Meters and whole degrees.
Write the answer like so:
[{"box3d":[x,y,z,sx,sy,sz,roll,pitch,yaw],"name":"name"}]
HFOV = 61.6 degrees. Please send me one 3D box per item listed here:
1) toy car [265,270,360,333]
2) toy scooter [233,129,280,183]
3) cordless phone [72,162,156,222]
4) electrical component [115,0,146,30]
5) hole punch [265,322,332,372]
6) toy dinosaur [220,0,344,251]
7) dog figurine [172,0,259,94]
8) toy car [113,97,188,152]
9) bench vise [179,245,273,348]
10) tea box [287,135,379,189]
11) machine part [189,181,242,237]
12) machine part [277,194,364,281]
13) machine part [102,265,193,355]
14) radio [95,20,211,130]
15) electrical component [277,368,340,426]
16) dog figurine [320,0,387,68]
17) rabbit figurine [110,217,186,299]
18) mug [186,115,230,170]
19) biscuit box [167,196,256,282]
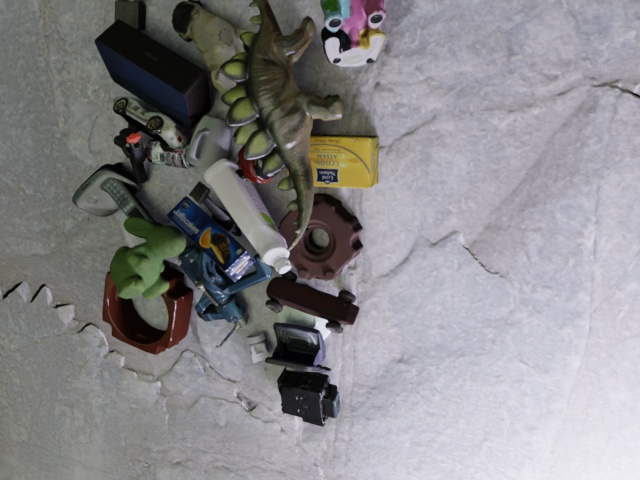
[{"box3d":[-0.017,0.130,1.125,0.202,0.089,0.053,17,155,13],"name":"toy car"},{"box3d":[-0.127,-0.186,1.060,0.135,0.075,0.184,-12,60,41],"name":"toy scooter"},{"box3d":[-0.462,-0.072,1.237,0.146,0.089,0.184,-35,95,25],"name":"cordless phone"},{"box3d":[-0.396,-0.471,1.118,0.078,0.045,0.102,19,110,13],"name":"electrical component"},{"box3d":[-0.047,0.233,1.157,0.142,0.115,0.092,5,74,15],"name":"hole punch"},{"box3d":[-0.065,-0.225,0.948,0.199,0.105,0.471,-18,88,-3],"name":"toy dinosaur"},{"box3d":[-0.210,-0.370,1.061,0.191,0.121,0.172,29,124,33],"name":"dog figurine"},{"box3d":[-0.362,-0.247,1.133,0.202,0.073,0.056,31,74,28],"name":"toy car"},{"box3d":[-0.188,0.090,1.159,0.241,0.129,0.223,-24,97,30],"name":"bench vise"},{"box3d":[0.025,-0.154,1.035,0.170,0.068,0.098,3,105,19],"name":"tea box"},{"box3d":[-0.215,-0.061,1.118,0.039,0.138,0.084,-42,45,-5],"name":"machine part"},{"box3d":[-0.002,-0.003,1.095,0.180,0.056,0.179,5,105,19],"name":"machine part"},{"box3d":[-0.408,0.153,1.277,0.202,0.087,0.200,19,110,17],"name":"machine part"},{"box3d":[-0.331,-0.328,1.084,0.230,0.131,0.073,34,69,10],"name":"radio"},{"box3d":[-0.022,0.346,1.183,0.134,0.058,0.114,7,126,20],"name":"electrical component"},{"box3d":[0.047,-0.437,0.929,0.109,0.191,0.219,-6,74,0],"name":"dog figurine"},{"box3d":[-0.353,0.025,1.143,0.170,0.121,0.159,-38,61,17],"name":"rabbit figurine"},{"box3d":[-0.231,-0.202,1.103,0.081,0.109,0.107,19,98,20],"name":"mug"},{"box3d":[-0.223,-0.005,1.091,0.203,0.059,0.063,39,80,26],"name":"biscuit box"}]
